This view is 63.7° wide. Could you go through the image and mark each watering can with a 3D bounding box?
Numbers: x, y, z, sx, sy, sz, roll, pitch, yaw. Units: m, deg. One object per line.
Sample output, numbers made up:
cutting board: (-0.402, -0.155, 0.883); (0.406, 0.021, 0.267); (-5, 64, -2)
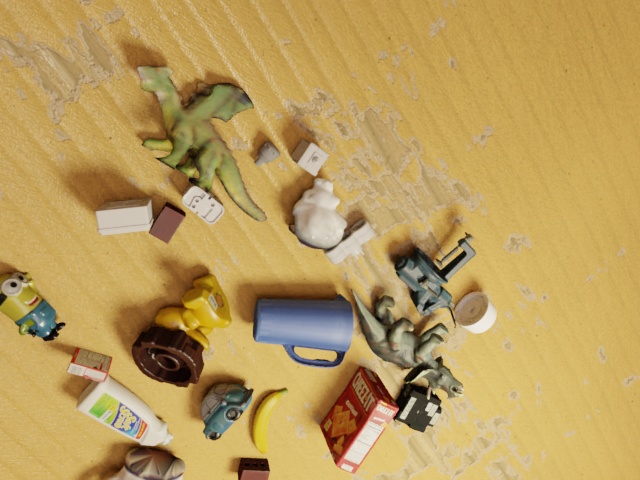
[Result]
watering can: (-0.406, 0.662, 1.332); (0.346, 0.105, 0.223); (17, 99, -16)

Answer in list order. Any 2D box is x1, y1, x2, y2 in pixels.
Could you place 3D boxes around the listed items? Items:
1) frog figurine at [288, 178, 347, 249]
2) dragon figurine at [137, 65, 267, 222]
frog figurine: (0.004, -0.063, 1.242); (0.137, 0.124, 0.157); (25, 111, 1)
dragon figurine: (-0.238, -0.239, 1.153); (0.407, 0.123, 0.243); (32, 87, -20)
